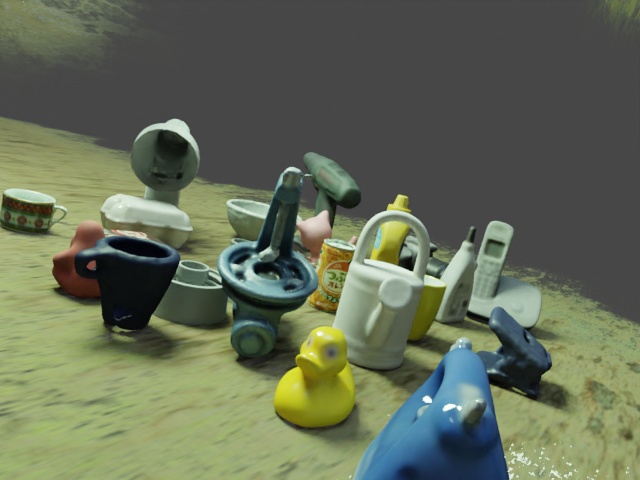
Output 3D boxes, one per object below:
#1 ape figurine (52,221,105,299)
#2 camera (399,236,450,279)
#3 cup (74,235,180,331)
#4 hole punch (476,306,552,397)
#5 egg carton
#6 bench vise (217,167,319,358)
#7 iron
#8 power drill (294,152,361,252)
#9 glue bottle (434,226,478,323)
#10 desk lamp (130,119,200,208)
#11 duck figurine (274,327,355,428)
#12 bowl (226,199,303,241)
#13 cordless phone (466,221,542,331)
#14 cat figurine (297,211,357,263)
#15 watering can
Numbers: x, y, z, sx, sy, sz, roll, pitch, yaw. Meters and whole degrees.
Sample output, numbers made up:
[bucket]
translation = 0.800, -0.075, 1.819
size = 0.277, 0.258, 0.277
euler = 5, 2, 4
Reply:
[ape figurine]
translation = -0.286, 0.020, 0.706
size = 0.078, 0.092, 0.076
euler = 10, 12, -24
[camera]
translation = 0.203, 0.054, 1.167
size = 0.144, 0.101, 0.136
euler = 3, 16, -46
[cup]
translation = -0.218, 0.051, 0.631
size = 0.091, 0.095, 0.118
euler = 22, 13, 34
[hole punch]
translation = 0.273, 0.150, 0.796
size = 0.101, 0.091, 0.109
euler = 18, 11, 18
[egg carton]
translation = -0.306, -0.033, 1.009
size = 0.151, 0.069, 0.107
euler = 8, 13, -33
[bench vise]
translation = -0.069, 0.010, 0.706
size = 0.122, 0.220, 0.207
euler = 10, 12, -23
[iron]
translation = 0.100, 0.145, 0.456
size = 0.118, 0.141, 0.259
euler = 16, 11, 9
[power drill]
translation = 0.003, -0.082, 1.301
size = 0.076, 0.208, 0.228
euler = 7, 13, -34
[glue bottle]
translation = 0.244, 0.059, 0.999
size = 0.078, 0.173, 0.037
euler = 5, 15, -42
[desk lamp]
translation = -0.297, -0.124, 1.098
size = 0.118, 0.213, 0.203
euler = 12, 11, -13
[duck figurine]
translation = 0.004, 0.127, 0.568
size = 0.077, 0.086, 0.105
euler = 20, 12, 27
[bowl]
translation = -0.125, -0.031, 1.226
size = 0.167, 0.075, 0.167
euler = 14, 11, -3
[cordless phone]
translation = 0.353, 0.067, 1.076
size = 0.147, 0.185, 0.094
euler = 16, 11, 7
[cat figurine]
translation = 0.010, 0.004, 1.116
size = 0.128, 0.118, 0.067
euler = 14, 11, -5
[watering can]
translation = 0.085, 0.060, 0.728
size = 0.101, 0.194, 0.172
euler = 10, 12, -24
